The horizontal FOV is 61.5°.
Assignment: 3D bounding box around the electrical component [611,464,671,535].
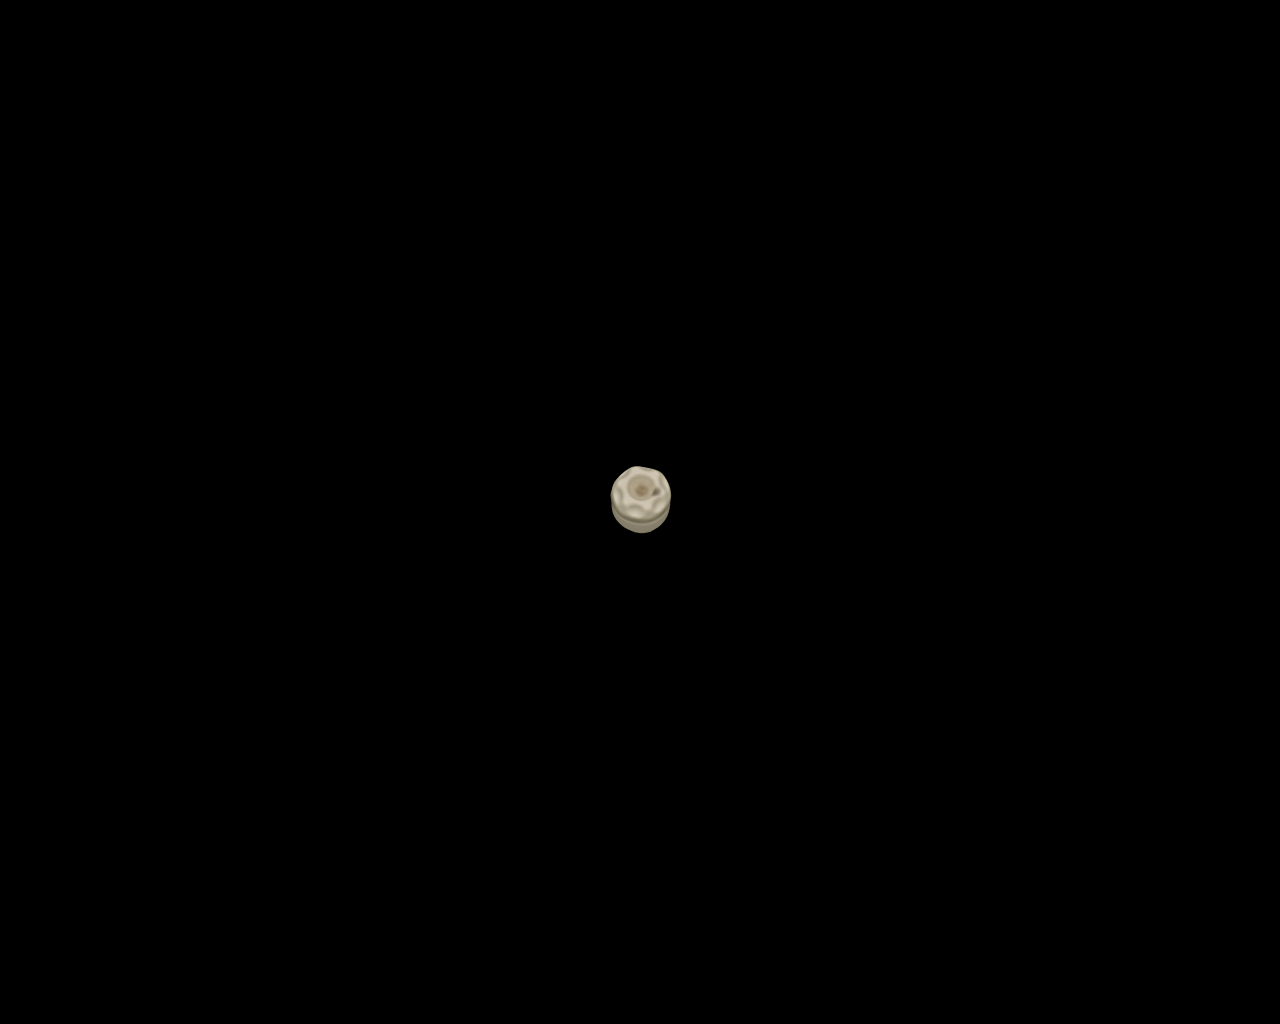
[{"bbox_3d":[0.001,-0.003,0.650,0.035,0.035,0.061,0,-23,0],"label":"electrical component"}]
